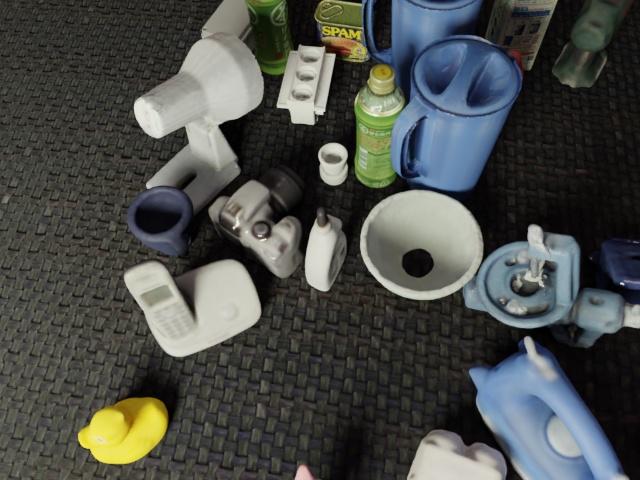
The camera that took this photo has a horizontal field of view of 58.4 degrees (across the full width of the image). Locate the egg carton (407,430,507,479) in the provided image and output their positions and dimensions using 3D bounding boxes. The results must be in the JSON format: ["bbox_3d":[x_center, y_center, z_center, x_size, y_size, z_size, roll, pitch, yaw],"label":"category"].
[{"bbox_3d":[0.149,0.301,0.660,0.107,0.069,0.150,18,65,12],"label":"egg carton"}]

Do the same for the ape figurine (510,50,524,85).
[{"bbox_3d":[0.303,-0.273,0.939,0.076,0.092,0.077,-15,63,-5],"label":"ape figurine"}]

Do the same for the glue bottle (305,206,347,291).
[{"bbox_3d":[0.007,0.003,0.764,0.037,0.173,0.078,22,66,14],"label":"glue bottle"}]

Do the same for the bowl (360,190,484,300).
[{"bbox_3d":[0.139,0.017,0.806,0.167,0.075,0.167,-1,62,2],"label":"bowl"}]

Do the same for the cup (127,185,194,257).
[{"bbox_3d":[-0.212,-0.009,0.824,0.092,0.095,0.117,-33,66,-13],"label":"cup"}]

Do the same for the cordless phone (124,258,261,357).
[{"bbox_3d":[-0.160,0.067,0.731,0.148,0.185,0.094,-26,64,-10],"label":"cordless phone"}]

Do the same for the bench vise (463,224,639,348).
[{"bbox_3d":[0.294,0.046,0.701,0.207,0.220,0.121,0,62,3],"label":"bench vise"}]

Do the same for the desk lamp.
[{"bbox_3d":[-0.176,-0.169,0.839,0.117,0.214,0.203,34,69,19],"label":"desk lamp"}]

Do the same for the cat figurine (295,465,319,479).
[{"bbox_3d":[-0.012,0.321,0.630,0.067,0.118,0.128,11,64,9],"label":"cat figurine"}]

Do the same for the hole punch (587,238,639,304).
[{"bbox_3d":[0.430,0.042,0.770,0.108,0.091,0.101,7,63,6],"label":"hole punch"}]

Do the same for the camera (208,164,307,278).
[{"bbox_3d":[-0.071,-0.042,0.832,0.143,0.101,0.137,33,69,18],"label":"camera"}]

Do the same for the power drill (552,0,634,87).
[{"bbox_3d":[0.450,-0.358,0.910,0.075,0.208,0.230,27,67,16],"label":"power drill"}]

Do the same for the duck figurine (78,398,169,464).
[{"bbox_3d":[-0.245,0.229,0.707,0.104,0.086,0.077,-24,64,-9],"label":"duck figurine"}]

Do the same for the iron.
[{"bbox_3d":[0.287,0.228,0.651,0.119,0.141,0.258,-27,64,-11],"label":"iron"}]
